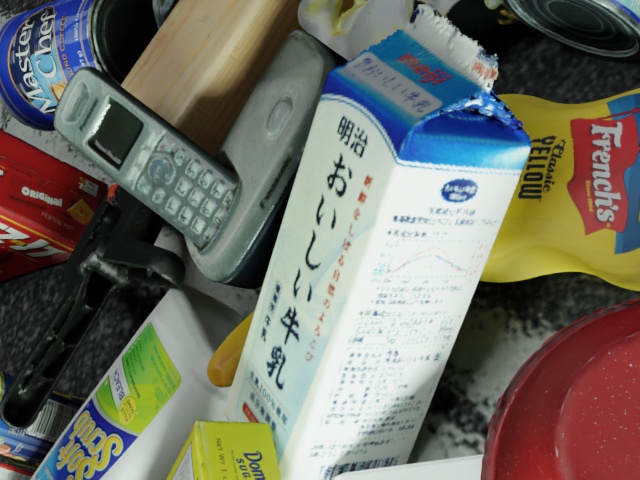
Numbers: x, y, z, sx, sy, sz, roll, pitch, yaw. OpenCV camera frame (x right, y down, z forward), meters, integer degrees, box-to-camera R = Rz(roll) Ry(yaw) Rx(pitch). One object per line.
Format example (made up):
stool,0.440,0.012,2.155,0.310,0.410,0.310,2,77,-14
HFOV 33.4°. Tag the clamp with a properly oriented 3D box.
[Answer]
clamp,-0.136,0.014,0.719,0.165,0.036,0.210,-37,26,26

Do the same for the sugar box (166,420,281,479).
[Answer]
sugar box,-0.064,0.178,0.540,0.176,0.048,0.093,117,149,-42

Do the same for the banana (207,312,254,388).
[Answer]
banana,0.007,0.006,0.604,0.037,0.069,0.198,28,81,40

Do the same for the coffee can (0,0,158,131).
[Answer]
coffee can,-0.186,-0.148,0.862,0.141,0.102,0.103,-6,63,42

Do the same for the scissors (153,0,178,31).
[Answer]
scissors,-0.101,-0.172,0.761,0.016,0.202,0.096,18,51,11

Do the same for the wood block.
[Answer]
wood block,-0.052,-0.121,0.725,0.206,0.090,0.090,-54,42,4

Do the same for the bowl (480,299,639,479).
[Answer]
bowl,0.138,0.084,0.403,0.162,0.055,0.162,-8,61,14

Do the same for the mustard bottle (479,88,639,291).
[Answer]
mustard bottle,0.144,-0.025,0.502,0.192,0.058,0.096,3,70,45

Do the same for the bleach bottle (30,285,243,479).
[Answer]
bleach bottle,-0.131,0.151,0.661,0.251,0.068,0.103,-51,39,11

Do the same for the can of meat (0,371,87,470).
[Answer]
can of meat,-0.219,0.123,0.745,0.102,0.083,0.057,0,67,44

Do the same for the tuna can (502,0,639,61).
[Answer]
tuna can,0.137,-0.127,0.550,0.086,0.086,0.034,23,85,48

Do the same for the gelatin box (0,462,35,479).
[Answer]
gelatin box,-0.228,0.183,0.714,0.030,0.089,0.073,1,68,45

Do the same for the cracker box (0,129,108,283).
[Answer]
cracker box,-0.305,-0.022,0.856,0.214,0.164,0.072,-16,58,38
